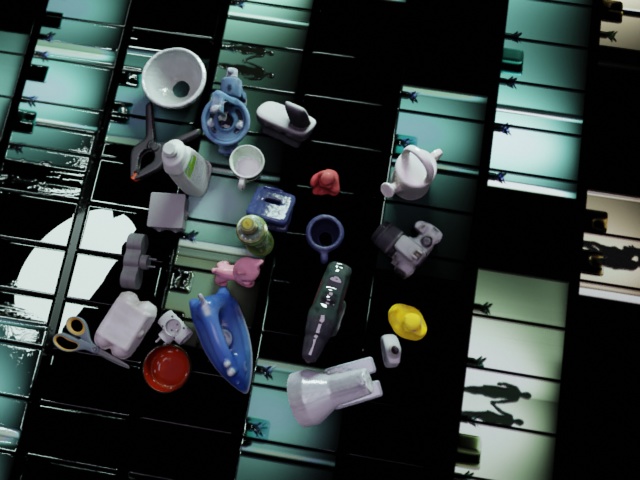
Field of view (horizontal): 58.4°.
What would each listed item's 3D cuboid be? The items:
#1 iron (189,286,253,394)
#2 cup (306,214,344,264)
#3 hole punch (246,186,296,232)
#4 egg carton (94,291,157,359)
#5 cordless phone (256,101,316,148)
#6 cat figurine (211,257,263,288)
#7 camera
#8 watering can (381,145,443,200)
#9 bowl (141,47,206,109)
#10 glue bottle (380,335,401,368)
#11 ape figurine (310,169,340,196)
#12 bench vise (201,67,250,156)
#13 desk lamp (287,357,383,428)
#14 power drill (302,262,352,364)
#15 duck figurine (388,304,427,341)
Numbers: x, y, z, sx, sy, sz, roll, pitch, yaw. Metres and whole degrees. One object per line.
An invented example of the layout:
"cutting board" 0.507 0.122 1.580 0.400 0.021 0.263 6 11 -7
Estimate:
"iron" -0.224 0.237 1.326 0.118 0.141 0.258 -23 79 -3
"cup" 0.013 0.005 1.391 0.091 0.095 0.118 0 79 1
"hole punch" -0.120 -0.082 1.412 0.108 0.091 0.101 15 80 4
"egg carton" -0.464 0.205 1.374 0.107 0.069 0.150 28 81 6
"cordless phone" -0.087 -0.313 1.409 0.147 0.185 0.094 21 80 5
"cat figurine" -0.196 0.075 1.370 0.127 0.118 0.067 0 79 1
"camera" 0.203 0.002 1.385 0.136 0.101 0.143 39 82 8
"watering can" 0.223 -0.161 1.368 0.101 0.194 0.173 30 81 7
"bowl" -0.371 -0.408 1.489 0.167 0.075 0.167 0 79 1
"glue bottle" 0.164 0.252 1.300 0.037 0.173 0.078 -6 79 0
"ape figurine" 0.017 -0.146 1.421 0.077 0.092 0.076 41 82 8
"bench vise" -0.241 -0.331 1.397 0.121 0.220 0.207 -13 79 -1
"desk lamp" 0.036 0.327 1.267 0.203 0.213 0.118 -16 79 -2
"power drill" 0.014 0.168 1.301 0.075 0.208 0.230 17 80 5
"duck figurine" 0.210 0.193 1.355 0.104 0.086 0.077 41 82 8
